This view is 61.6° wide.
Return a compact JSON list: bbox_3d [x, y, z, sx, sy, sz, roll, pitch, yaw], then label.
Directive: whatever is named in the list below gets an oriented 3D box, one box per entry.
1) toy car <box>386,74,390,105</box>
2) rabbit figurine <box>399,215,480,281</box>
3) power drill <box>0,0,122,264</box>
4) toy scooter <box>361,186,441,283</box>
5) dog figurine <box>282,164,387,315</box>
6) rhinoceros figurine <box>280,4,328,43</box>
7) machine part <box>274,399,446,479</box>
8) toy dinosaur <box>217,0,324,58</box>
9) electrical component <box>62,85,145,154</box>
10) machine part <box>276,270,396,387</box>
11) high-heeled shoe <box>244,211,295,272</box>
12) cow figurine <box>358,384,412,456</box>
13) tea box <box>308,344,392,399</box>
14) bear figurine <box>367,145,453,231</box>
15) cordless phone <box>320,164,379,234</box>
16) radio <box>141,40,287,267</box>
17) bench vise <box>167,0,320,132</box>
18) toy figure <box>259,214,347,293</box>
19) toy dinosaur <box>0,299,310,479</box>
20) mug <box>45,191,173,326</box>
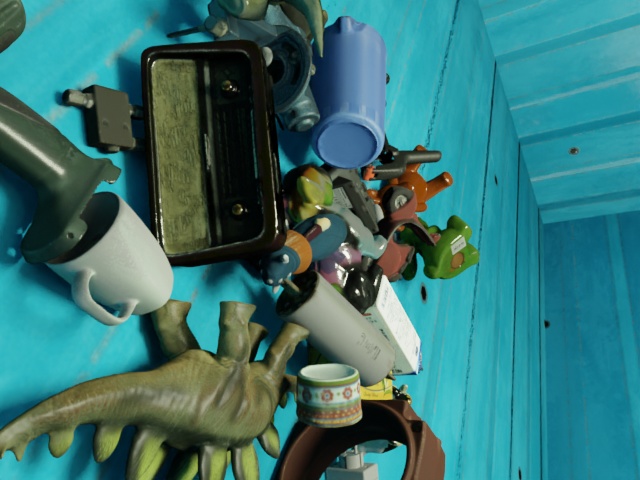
[{"bbox_3d":[0.099,-0.265,1.064,0.073,0.056,0.202,91,13,-48],"label":"toy car"},{"bbox_3d":[0.229,0.018,1.150,0.159,0.170,0.121,-44,128,-6],"label":"rabbit figurine"},{"bbox_3d":[-0.261,-0.074,0.387,0.207,0.086,0.232,48,40,-32],"label":"power drill"},{"bbox_3d":[0.143,0.006,0.964,0.135,0.075,0.183,28,93,-23],"label":"toy scooter"},{"bbox_3d":[-0.002,-0.002,0.784,0.219,0.109,0.191,44,49,-41],"label":"dog figurine"},{"bbox_3d":[-0.059,-0.394,0.833,0.112,0.073,0.190,-49,126,-42],"label":"rhinoceros figurine"},{"bbox_3d":[0.045,0.301,0.675,0.087,0.201,0.201,59,36,-29],"label":"machine part"},{"bbox_3d":[-0.079,-0.363,0.629,0.192,0.131,0.405,-30,84,-47],"label":"toy dinosaur"},{"bbox_3d":[-0.210,-0.117,0.533,0.094,0.021,0.063,1,82,-61],"label":"electrical component"},{"bbox_3d":[0.024,0.120,0.716,0.243,0.079,0.079,46,42,-23],"label":"machine part"},{"bbox_3d":[-0.064,-0.073,0.692,0.145,0.086,0.248,2,98,-41],"label":"high-heeled shoe"},{"bbox_3d":[0.121,0.294,0.915,0.167,0.098,0.068,-34,105,-57],"label":"cow figurine"},{"bbox_3d":[0.052,0.204,0.850,0.169,0.068,0.098,25,61,-54],"label":"tea box"},{"bbox_3d":[0.181,-0.106,1.112,0.120,0.132,0.196,48,28,4],"label":"bear figurine"},{"bbox_3d":[0.045,-0.093,0.933,0.146,0.089,0.184,59,25,-32],"label":"cordless phone"},{"bbox_3d":[-0.111,-0.090,0.574,0.073,0.131,0.229,52,33,-85],"label":"radio"},{"bbox_3d":[-0.077,-0.261,0.713,0.240,0.129,0.223,5,75,-64],"label":"bench vise"},{"bbox_3d":[-0.025,0.012,0.653,0.154,0.058,0.064,-30,123,-49],"label":"toy figure"},{"bbox_3d":[-0.115,0.159,0.535,0.471,0.105,0.198,28,58,-55],"label":"toy dinosaur"},{"bbox_3d":[-0.178,0.028,0.479,0.107,0.081,0.110,56,12,-45],"label":"mug"}]
